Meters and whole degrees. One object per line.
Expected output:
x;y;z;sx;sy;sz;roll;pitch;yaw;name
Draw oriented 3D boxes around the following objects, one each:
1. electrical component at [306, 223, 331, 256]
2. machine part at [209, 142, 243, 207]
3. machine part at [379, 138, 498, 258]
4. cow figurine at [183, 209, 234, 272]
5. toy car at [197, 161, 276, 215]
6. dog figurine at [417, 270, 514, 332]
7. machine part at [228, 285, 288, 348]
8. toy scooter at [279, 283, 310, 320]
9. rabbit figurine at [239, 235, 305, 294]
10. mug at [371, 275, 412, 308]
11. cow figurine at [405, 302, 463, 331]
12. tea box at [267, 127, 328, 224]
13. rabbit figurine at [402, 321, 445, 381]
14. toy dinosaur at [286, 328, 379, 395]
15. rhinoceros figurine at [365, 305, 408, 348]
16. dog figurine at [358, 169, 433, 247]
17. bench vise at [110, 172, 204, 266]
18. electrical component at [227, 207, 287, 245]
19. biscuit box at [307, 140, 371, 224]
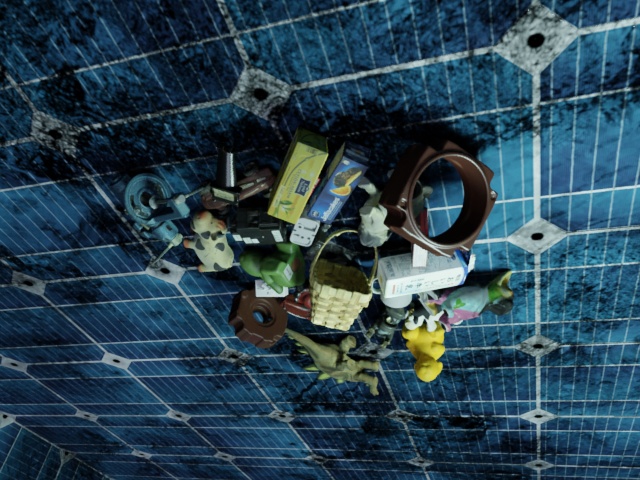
-0.003;-0.004;1.300;0.021;0.063;0.094;26;136;-19;electrical component
-0.203;-0.141;1.156;0.084;0.039;0.138;16;120;24;machine part
0.236;-0.082;1.057;0.201;0.201;0.087;29;179;-22;machine part
-0.269;0.003;1.346;0.127;0.085;0.194;3;137;17;cow figurine
-0.188;-0.113;1.221;0.202;0.053;0.089;-16;131;28;toy car
0.378;0.129;1.362;0.219;0.192;0.108;-23;138;-15;dog figurine
-0.171;0.214;1.511;0.179;0.179;0.056;30;134;-23;machine part
-0.042;0.170;1.508;0.135;0.075;0.183;13;145;-4;toy scooter
-0.124;0.061;1.389;0.170;0.121;0.159;6;151;33;rabbit figurine
0.189;0.108;1.392;0.110;0.081;0.107;10;129;10;mug
0.298;0.196;1.473;0.167;0.068;0.098;-20;126;26;cow figurine
-0.047;-0.131;1.095;0.068;0.098;0.169;19;119;-12;tea box
0.302;0.334;1.555;0.122;0.173;0.162;-3;134;9;rabbit figurine
0.036;0.381;1.719;0.199;0.105;0.470;-20;127;35;toy dinosaur
0.192;0.233;1.510;0.073;0.112;0.190;37;155;11;rhinoceros figurine
0.163;-0.057;1.197;0.172;0.121;0.190;3;154;13;dog figurine
-0.371;-0.066;1.242;0.241;0.129;0.223;-4;122;43;bench vise
-0.149;-0.032;1.274;0.134;0.058;0.114;-1;158;2;electrical component
0.037;-0.120;1.160;0.063;0.059;0.202;20;139;-13;biscuit box
